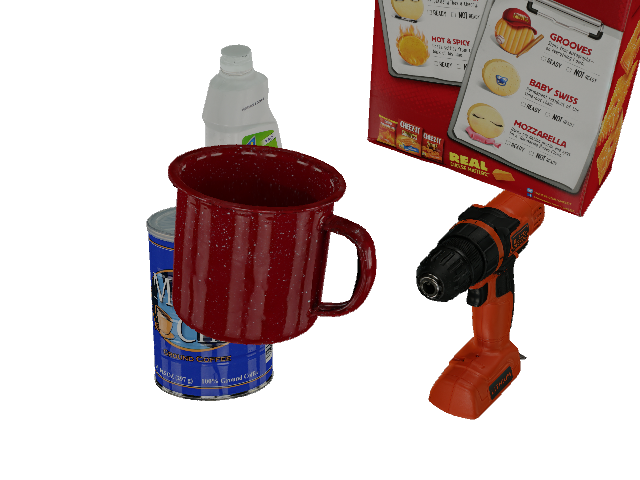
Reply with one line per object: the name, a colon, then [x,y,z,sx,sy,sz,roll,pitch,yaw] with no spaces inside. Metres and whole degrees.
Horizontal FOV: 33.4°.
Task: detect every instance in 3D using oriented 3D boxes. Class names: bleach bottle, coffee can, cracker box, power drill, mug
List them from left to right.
coffee can: [-0.091,0.049,0.893,0.103,0.140,0.103,0,17,0]
bleach bottle: [-0.073,-0.080,1.086,0.068,0.251,0.102,19,39,27]
mug: [-0.026,0.005,0.565,0.117,0.081,0.093,15,25,18]
power drill: [0.137,0.061,0.940,0.057,0.188,0.184,21,35,30]
cracker box: [0.120,-0.138,0.681,0.164,0.214,0.072,22,46,21]
